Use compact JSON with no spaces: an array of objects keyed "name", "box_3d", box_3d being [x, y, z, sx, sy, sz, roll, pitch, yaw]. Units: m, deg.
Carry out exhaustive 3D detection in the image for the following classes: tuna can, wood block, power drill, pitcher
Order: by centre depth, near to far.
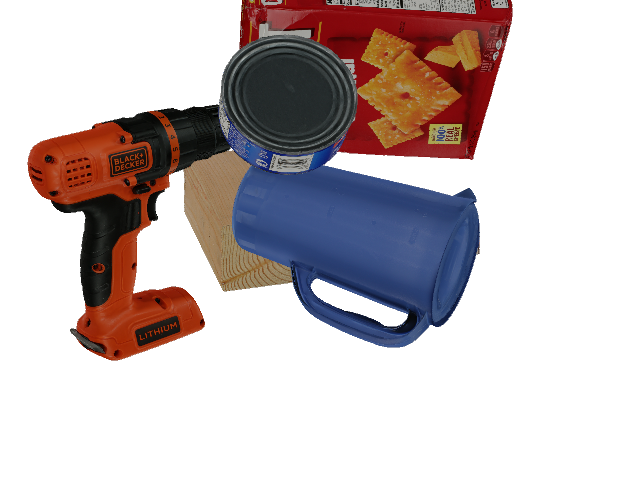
[{"name":"tuna can","box_3d":[-0.021,-0.085,0.675,0.086,0.086,0.034,0,-23,-10]},{"name":"power drill","box_3d":[-0.139,-0.010,0.859,0.184,0.188,0.057,-18,25,-36]},{"name":"pitcher","box_3d":[0.031,0.000,1.096,0.243,0.145,0.149,17,23,21]},{"name":"wood block","box_3d":[-0.104,-0.030,1.324,0.090,0.090,0.206,-7,30,-18]}]

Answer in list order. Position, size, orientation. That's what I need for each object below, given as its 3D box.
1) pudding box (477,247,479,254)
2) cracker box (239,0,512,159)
[{"name":"pudding box","box_3d":[0.169,0.004,1.601,0.113,0.039,0.090,-19,29,-22]},{"name":"cracker box","box_3d":[0.038,-0.147,0.896,0.213,0.072,0.164,2,-38,-5]}]
